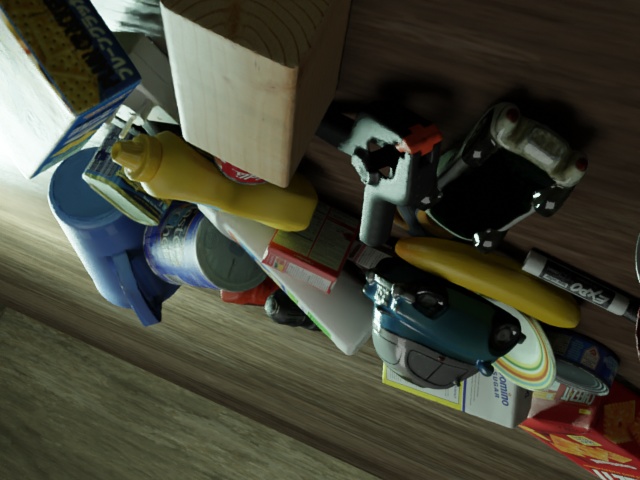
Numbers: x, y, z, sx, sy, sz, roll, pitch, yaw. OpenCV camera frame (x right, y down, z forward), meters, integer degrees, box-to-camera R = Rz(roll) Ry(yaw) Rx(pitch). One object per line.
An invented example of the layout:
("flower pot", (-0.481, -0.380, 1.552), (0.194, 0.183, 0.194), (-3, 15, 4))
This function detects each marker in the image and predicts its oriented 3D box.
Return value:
("marker", (0.230, 0.043, 0.908), (0.121, 0.020, 0.020), (26, 164, 5))

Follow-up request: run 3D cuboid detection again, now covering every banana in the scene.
("banana", (0.162, 0.041, 0.950), (0.197, 0.037, 0.070), (25, 157, -18))

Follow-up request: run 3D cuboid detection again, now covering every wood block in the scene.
("wood block", (-0.040, -0.122, 0.706), (0.090, 0.090, 0.206), (26, 164, 5))

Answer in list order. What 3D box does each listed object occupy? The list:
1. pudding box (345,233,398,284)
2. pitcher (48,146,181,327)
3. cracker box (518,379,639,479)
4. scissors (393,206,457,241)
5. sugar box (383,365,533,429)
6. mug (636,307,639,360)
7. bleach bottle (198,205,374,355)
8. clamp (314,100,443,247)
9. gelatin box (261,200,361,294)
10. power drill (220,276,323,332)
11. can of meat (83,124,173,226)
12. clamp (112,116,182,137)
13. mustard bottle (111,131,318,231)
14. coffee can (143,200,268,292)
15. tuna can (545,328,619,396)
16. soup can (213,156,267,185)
("pudding box", (0.080, 0.041, 1.095), (0.090, 0.039, 0.113), (23, 164, 41))
("pitcher", (-0.247, -0.006, 1.324), (0.149, 0.145, 0.243), (26, 161, 16))
("cracker box", (0.327, 0.222, 1.210), (0.213, 0.072, 0.164), (34, 163, -25))
("scissors", (0.113, 0.004, 0.984), (0.096, 0.016, 0.201), (13, 159, 42))
("sugar box", (0.154, 0.139, 1.198), (0.176, 0.093, 0.048), (15, -160, 35))
("mug", (0.299, 0.069, 0.776), (0.117, 0.093, 0.082), (1, 177, -37))
("bleach bottle", (-0.040, 0.012, 1.107), (0.251, 0.068, 0.102), (42, 176, 8))
("clamp", (0.038, -0.066, 0.788), (0.120, 0.039, 0.172), (55, 158, 4))
("gelatin box", (-0.007, 0.001, 1.038), (0.073, 0.089, 0.030), (25, 136, 0))
("power drill", (-0.033, 0.068, 1.250), (0.184, 0.057, 0.188), (9, -175, -43))
("can of meat", (-0.187, -0.074, 1.109), (0.058, 0.084, 0.102), (14, 159, 40))
("clamp", (-0.204, -0.151, 0.980), (0.209, 0.036, 0.165), (38, 162, -20))
("mustard bottle", (-0.100, -0.056, 0.953), (0.191, 0.058, 0.096), (14, -167, -39))
("coffee can", (-0.127, 0.005, 1.219), (0.102, 0.102, 0.141), (37, 162, -29))
("tuna can", (0.259, 0.124, 1.085), (0.086, 0.033, 0.086), (26, 164, 8))
("soup can", (-0.054, -0.092, 0.862), (0.068, 0.068, 0.102), (27, 164, 2))
